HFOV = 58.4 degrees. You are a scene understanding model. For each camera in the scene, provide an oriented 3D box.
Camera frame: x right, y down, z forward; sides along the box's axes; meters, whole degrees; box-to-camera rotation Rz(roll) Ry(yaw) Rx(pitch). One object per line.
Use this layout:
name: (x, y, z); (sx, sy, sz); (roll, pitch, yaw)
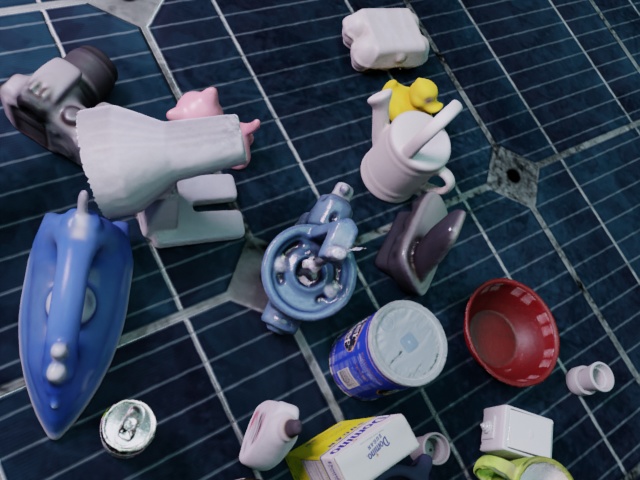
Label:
camera: (-0.311, -0.185, 0.741); (0.143, 0.100, 0.137); (32, 61, -6)

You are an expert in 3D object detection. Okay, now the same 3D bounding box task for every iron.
iron: (-0.271, 0.078, 0.623); (0.119, 0.141, 0.258); (6, 66, -18)

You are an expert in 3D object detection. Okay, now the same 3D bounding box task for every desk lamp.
desk lamp: (-0.177, -0.077, 0.683); (0.204, 0.213, 0.118); (-7, 71, -23)

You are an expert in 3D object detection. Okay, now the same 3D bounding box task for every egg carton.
egg carton: (0.114, -0.343, 0.988); (0.151, 0.069, 0.107); (-12, 73, -25)

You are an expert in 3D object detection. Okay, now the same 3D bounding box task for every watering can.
watering can: (0.135, -0.143, 0.841); (0.173, 0.193, 0.101); (29, 61, -7)

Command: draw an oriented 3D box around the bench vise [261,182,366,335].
bench vise: (-0.005, 0.000, 0.713); (0.122, 0.219, 0.207); (11, 65, -16)

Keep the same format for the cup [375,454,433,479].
cup: (0.084, 0.308, 0.689); (0.092, 0.094, 0.118); (42, 60, 0)

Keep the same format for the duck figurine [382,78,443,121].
duck figurine: (0.157, -0.236, 0.950); (0.104, 0.086, 0.078); (39, 61, -2)

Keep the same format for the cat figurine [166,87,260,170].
cat figurine: (-0.144, -0.160, 0.785); (0.128, 0.117, 0.067); (10, 65, -17)

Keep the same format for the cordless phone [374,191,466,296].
cordless phone: (0.165, -0.013, 0.803); (0.094, 0.184, 0.148); (28, 61, -7)

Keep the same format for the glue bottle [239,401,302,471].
glue bottle: (-0.048, 0.212, 0.634); (0.037, 0.173, 0.078); (21, 63, -11)
